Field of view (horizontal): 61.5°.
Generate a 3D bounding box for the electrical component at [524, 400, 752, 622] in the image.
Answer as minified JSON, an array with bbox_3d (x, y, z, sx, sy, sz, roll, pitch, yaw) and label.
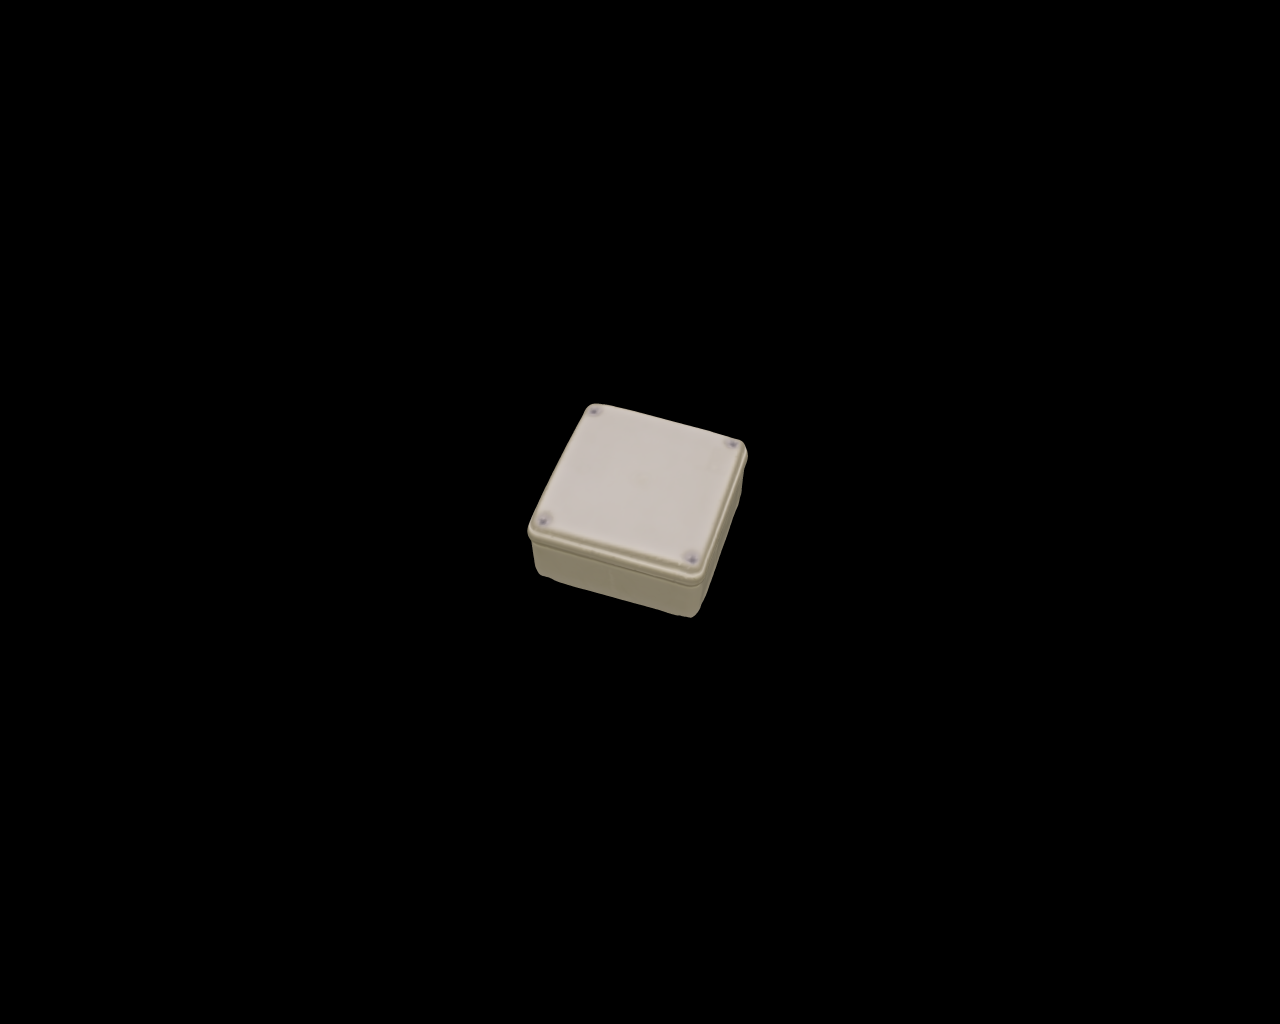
[{"bbox_3d":[0.001,-0.003,0.650,0.109,0.109,0.056,15,-35,11],"label":"electrical component"}]
